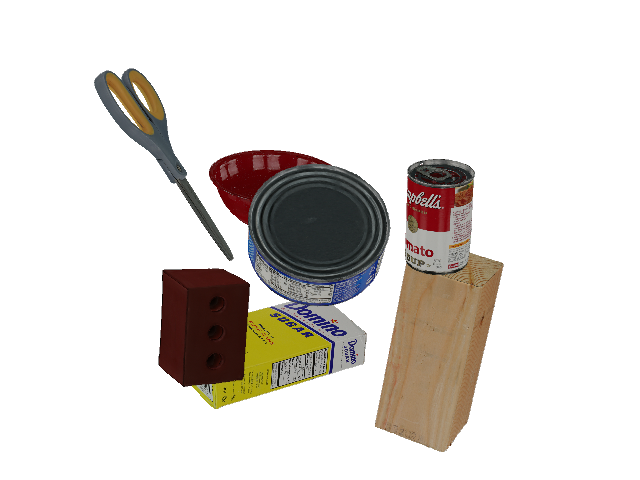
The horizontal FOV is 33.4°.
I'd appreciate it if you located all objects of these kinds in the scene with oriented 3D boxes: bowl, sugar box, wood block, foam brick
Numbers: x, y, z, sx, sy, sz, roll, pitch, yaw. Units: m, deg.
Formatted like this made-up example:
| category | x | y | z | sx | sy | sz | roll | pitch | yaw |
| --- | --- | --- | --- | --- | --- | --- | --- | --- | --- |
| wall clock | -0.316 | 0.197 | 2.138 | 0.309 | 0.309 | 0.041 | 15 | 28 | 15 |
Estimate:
| category | x | y | z | sx | sy | sz | roll | pitch | yaw |
| --- | --- | --- | --- | --- | --- | --- | --- | --- | --- |
| bowl | -0.056 | -0.055 | 1.289 | 0.162 | 0.055 | 0.162 | 4 | 26 | -2 |
| sugar box | -0.051 | 0.108 | 1.074 | 0.175 | 0.048 | 0.093 | -16 | 33 | -30 |
| wood block | 0.134 | 0.119 | 1.208 | 0.090 | 0.206 | 0.090 | 18 | 23 | 20 |
| foam brick | -0.089 | 0.064 | 0.810 | 0.052 | 0.078 | 0.051 | -3 | 13 | -29 |

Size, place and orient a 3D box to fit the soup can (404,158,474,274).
| category | x | y | z | sx | sy | sz | roll | pitch | yaw |
| --- | --- | --- | --- | --- | --- | --- | --- | --- | --- |
| soup can | 0.121 | -0.024 | 1.095 | 0.068 | 0.102 | 0.068 | 0 | 27 | 0 |

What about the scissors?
| category | x | y | z | sx | sy | sz | roll | pitch | yaw |
| --- | --- | --- | --- | --- | --- | --- | --- | --- | --- |
| scissors | -0.135 | -0.079 | 0.978 | 0.016 | 0.201 | 0.096 | -28 | 26 | 20 |

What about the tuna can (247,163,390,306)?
| category | x | y | z | sx | sy | sz | roll | pitch | yaw |
| --- | --- | --- | --- | --- | --- | --- | --- | --- | --- |
| tuna can | -0.002 | -0.003 | 0.652 | 0.086 | 0.086 | 0.034 | 0 | -34 | -5 |
